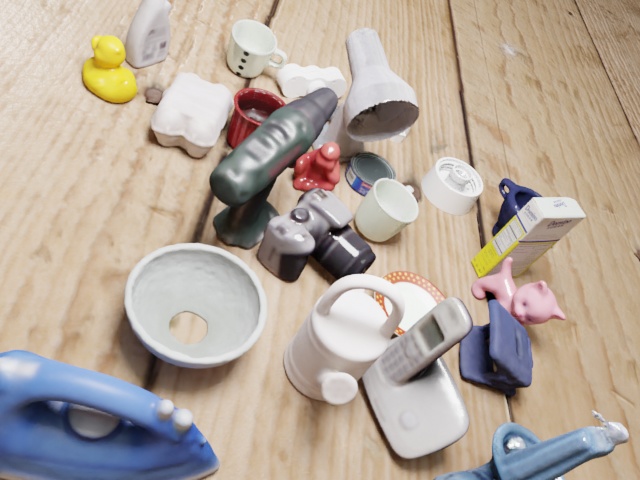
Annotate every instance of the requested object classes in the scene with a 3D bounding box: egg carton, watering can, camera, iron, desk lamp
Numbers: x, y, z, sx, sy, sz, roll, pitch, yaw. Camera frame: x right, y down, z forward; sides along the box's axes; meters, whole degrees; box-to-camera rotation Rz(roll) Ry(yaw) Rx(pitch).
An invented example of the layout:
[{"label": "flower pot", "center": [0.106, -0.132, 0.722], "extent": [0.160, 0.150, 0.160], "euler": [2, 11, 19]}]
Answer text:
[{"label": "egg carton", "center": [-0.203, -0.204, 0.917], "extent": [0.107, 0.069, 0.150], "euler": [20, 47, -10]}, {"label": "watering can", "center": [0.034, 0.113, 0.677], "extent": [0.101, 0.194, 0.172], "euler": [6, 50, -21]}, {"label": "camera", "center": [0.008, 0.003, 0.822], "extent": [0.136, 0.100, 0.143], "euler": [42, 47, 12]}, {"label": "iron", "center": [-0.207, 0.167, 0.550], "extent": [0.259, 0.141, 0.118], "euler": [17, 47, -12]}, {"label": "desk lamp", "center": [0.061, -0.229, 0.967], "extent": [0.118, 0.213, 0.203], "euler": [-3, 54, -27]}]

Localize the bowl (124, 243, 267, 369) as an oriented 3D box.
[{"label": "bowl", "center": [-0.151, 0.089, 0.690], "extent": [0.168, 0.074, 0.167], "euler": [14, 48, -15]}]

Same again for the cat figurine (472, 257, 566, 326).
[{"label": "cat figurine", "center": [0.313, 0.087, 0.889], "extent": [0.067, 0.117, 0.127], "euler": [-8, 56, -30]}]

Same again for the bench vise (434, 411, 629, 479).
[{"label": "bench vise", "center": [0.219, 0.267, 0.619], "extent": [0.208, 0.219, 0.121], "euler": [-19, 63, -36]}]

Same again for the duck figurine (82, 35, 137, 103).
[{"label": "duck figurine", "center": [-0.330, -0.278, 0.906], "extent": [0.078, 0.086, 0.104], "euler": [-28, 68, -40]}]

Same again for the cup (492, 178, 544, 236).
[{"label": "cup", "center": [0.346, -0.044, 1.032], "extent": [0.092, 0.095, 0.117], "euler": [-16, 61, -35]}]

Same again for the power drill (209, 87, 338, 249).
[{"label": "power drill", "center": [-0.072, -0.093, 0.790], "extent": [0.075, 0.208, 0.230], "euler": [36, 46, 7]}]

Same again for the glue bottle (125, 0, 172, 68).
[{"label": "glue bottle", "center": [-0.278, -0.371, 0.949], "extent": [0.037, 0.173, 0.078], "euler": [42, 47, 12]}]

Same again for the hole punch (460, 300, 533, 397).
[{"label": "hole punch", "center": [0.266, 0.154, 0.827], "extent": [0.101, 0.091, 0.108], "euler": [21, 46, -8]}]

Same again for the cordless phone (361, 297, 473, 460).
[{"label": "cordless phone", "center": [0.135, 0.165, 0.688], "extent": [0.094, 0.185, 0.147], "euler": [-8, 56, -30]}]

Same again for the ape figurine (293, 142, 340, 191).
[{"label": "ape figurine", "center": [0.003, -0.123, 0.933], "extent": [0.077, 0.092, 0.076], "euler": [39, 46, 9]}]
